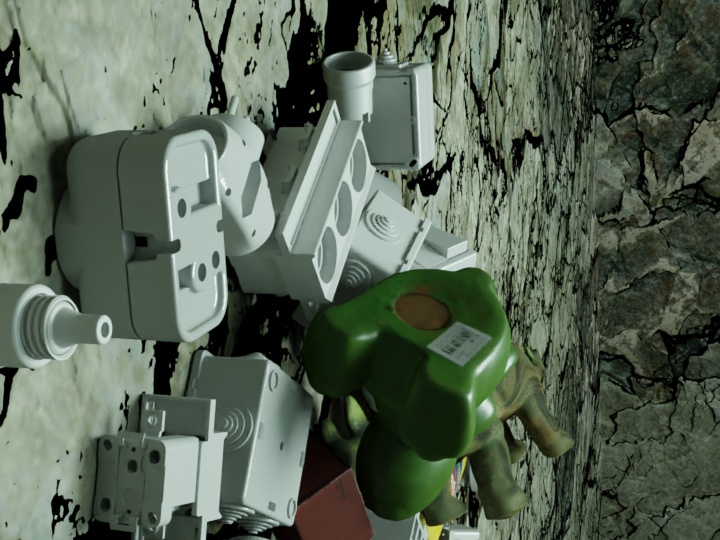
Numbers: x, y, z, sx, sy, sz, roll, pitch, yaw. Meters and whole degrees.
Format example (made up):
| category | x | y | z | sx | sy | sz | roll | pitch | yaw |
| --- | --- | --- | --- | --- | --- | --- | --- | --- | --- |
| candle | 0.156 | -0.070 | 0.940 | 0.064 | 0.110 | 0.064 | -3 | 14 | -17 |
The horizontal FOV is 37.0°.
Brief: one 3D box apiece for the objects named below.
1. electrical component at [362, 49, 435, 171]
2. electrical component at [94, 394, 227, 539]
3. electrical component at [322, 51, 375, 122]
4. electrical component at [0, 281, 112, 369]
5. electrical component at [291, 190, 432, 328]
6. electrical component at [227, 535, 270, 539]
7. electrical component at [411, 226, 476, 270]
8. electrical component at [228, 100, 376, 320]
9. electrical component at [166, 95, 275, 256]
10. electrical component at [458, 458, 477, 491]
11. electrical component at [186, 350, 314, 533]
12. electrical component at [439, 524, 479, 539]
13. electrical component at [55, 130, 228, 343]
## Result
| category | x | y | z | sx | sy | sz | roll | pitch | yaw |
| --- | --- | --- | --- | --- | --- | --- | --- | --- | --- |
| electrical component | 0.026 | -0.133 | 0.881 | 0.061 | 0.062 | 0.096 | -43 | 132 | -65 |
| electrical component | -0.102 | 0.105 | 0.549 | 0.064 | 0.042 | 0.081 | 14 | 79 | -68 |
| electrical component | -0.008 | -0.137 | 0.816 | 0.040 | 0.040 | 0.046 | -64 | 156 | -51 |
| electrical component | -0.128 | 0.022 | 0.427 | 0.035 | 0.061 | 0.035 | 2 | 90 | -72 |
| electrical component | 0.000 | 0.000 | 0.777 | 0.099 | 0.048 | 0.099 | -52 | -175 | 35 |
| electrical component | -0.054 | 0.213 | 0.690 | 0.073 | 0.052 | 0.138 | -73 | 157 | -47 |
| electrical component | 0.037 | -0.006 | 0.858 | 0.062 | 0.096 | 0.061 | -23 | 133 | -41 |
| electrical component | -0.038 | -0.040 | 0.695 | 0.078 | 0.063 | 0.121 | 73 | 26 | -45 |
| electrical component | -0.076 | -0.061 | 0.605 | 0.077 | 0.043 | 0.079 | 64 | 34 | -55 |
| electrical component | 0.109 | 0.212 | 1.181 | 0.058 | 0.057 | 0.078 | 34 | 59 | -69 |
| electrical component | -0.068 | 0.103 | 0.643 | 0.099 | 0.048 | 0.099 | 53 | 42 | -62 |
| electrical component | 0.083 | 0.276 | 1.077 | 0.081 | 0.064 | 0.042 | 172 | -78 | -66 |
| electrical component | -0.102 | -0.017 | 0.506 | 0.054 | 0.059 | 0.095 | -37 | 127 | -67 |
